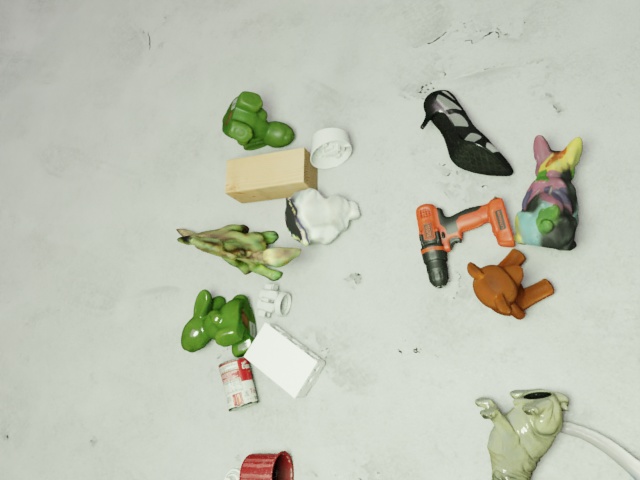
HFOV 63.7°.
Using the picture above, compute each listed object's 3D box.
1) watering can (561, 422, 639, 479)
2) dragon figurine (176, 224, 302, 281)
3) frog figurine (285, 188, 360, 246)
[{"bbox_3d":[0.580,0.385,0.819,0.345,0.103,0.228,-14,69,30],"label":"watering can"},{"bbox_3d":[-0.221,0.006,1.165,0.411,0.241,0.123,10,84,21],"label":"dragon figurine"},{"bbox_3d":[0.004,-0.060,1.186,0.161,0.120,0.139,-21,71,-24],"label":"frog figurine"}]
